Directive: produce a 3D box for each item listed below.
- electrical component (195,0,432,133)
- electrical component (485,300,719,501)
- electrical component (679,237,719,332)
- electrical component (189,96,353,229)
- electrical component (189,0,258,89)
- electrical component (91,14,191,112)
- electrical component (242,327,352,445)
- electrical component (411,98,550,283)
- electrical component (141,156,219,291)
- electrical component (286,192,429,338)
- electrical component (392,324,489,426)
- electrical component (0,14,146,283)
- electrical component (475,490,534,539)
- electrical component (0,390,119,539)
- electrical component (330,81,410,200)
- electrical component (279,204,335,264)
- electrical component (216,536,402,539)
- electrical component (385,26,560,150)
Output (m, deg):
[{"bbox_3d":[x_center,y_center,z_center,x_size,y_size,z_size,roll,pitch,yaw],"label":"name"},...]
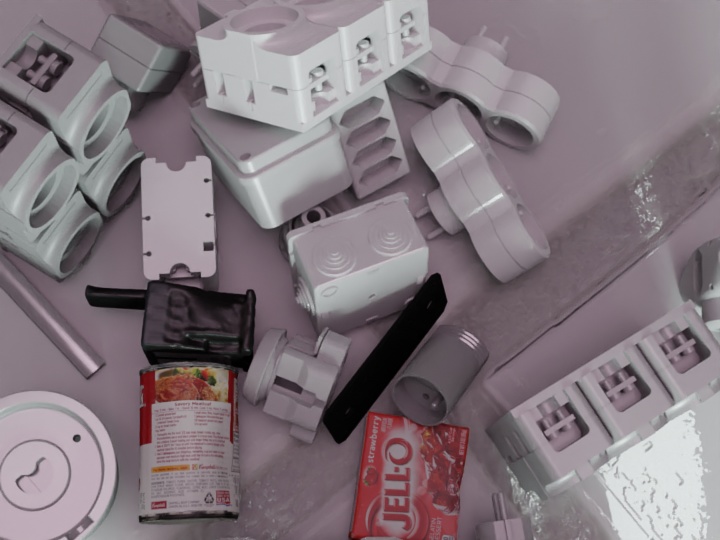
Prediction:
[{"bbox_3d":[-0.029,-0.162,0.747,0.089,0.061,0.150,19,42,33],"label":"electrical component"},{"bbox_3d":[0.173,0.093,0.746,0.150,0.089,0.061,-29,78,-12],"label":"electrical component"},{"bbox_3d":[0.267,0.021,0.781,0.043,0.077,0.079,5,73,-3],"label":"electrical component"},{"bbox_3d":[-0.066,-0.091,0.770,0.078,0.057,0.113,-30,41,-13],"label":"electrical component"},{"bbox_3d":[-0.102,-0.167,0.804,0.047,0.083,0.075,36,74,6],"label":"electrical component"},{"bbox_3d":[-0.173,-0.144,0.806,0.047,0.066,0.076,32,103,5],"label":"electrical component"},{"bbox_3d":[-0.046,0.074,0.748,0.057,0.058,0.078,21,106,4],"label":"electrical component"},{"bbox_3d":[0.075,-0.051,0.801,0.074,0.052,0.138,-33,81,21],"label":"electrical component"},{"bbox_3d":[-0.129,-0.029,0.775,0.050,0.055,0.089,-3,74,-6],"label":"electrical component"},{"bbox_3d":[0.000,0.000,0.756,0.100,0.099,0.048,-20,63,-10],"label":"electrical component"},{"bbox_3d":[0.060,0.069,0.762,0.043,0.043,0.081,37,43,7],"label":"electrical component"},{"bbox_3d":[-0.203,-0.068,0.713,0.060,0.186,0.105,32,74,5],"label":"electrical component"},{"bbox_3d":[0.098,0.186,0.716,0.047,0.083,0.075,-7,74,-7],"label":"electrical component"},{"bbox_3d":[-0.213,0.138,0.716,0.108,0.060,0.108,1,73,-4],"label":"electrical component"},{"bbox_3d":[-0.009,-0.110,0.805,0.047,0.083,0.075,-29,40,-12],"label":"electrical component"},{"bbox_3d":[-0.035,-0.029,0.780,0.048,0.062,0.048,1,74,-4],"label":"electrical component"},{"bbox_3d":[-0.033,0.231,0.689,0.186,0.060,0.105,1,91,-5],"label":"electrical component"},{"bbox_3d":[0.091,-0.156,0.833,0.138,0.052,0.073,26,73,3],"label":"electrical component"}]
